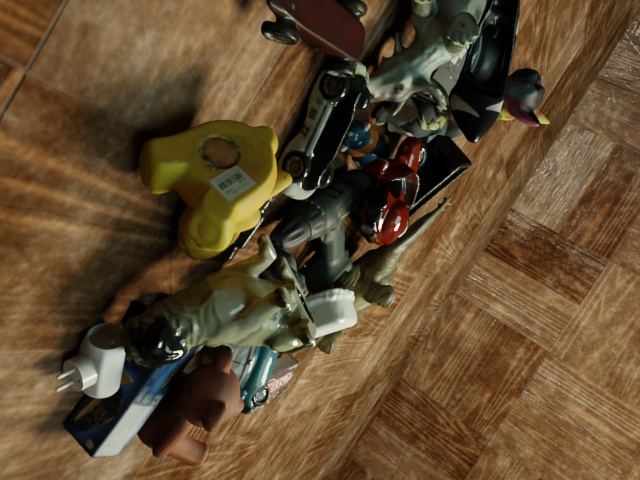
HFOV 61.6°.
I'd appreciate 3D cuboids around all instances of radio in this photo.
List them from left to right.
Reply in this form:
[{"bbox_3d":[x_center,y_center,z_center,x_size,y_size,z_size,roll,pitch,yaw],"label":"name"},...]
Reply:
[{"bbox_3d":[0.163,-0.090,0.981,0.229,0.073,0.131,-42,171,18],"label":"radio"}]

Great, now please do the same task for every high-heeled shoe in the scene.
[{"bbox_3d":[0.257,-0.272,0.790,0.145,0.086,0.249,113,-13,-61],"label":"high-heeled shoe"}]

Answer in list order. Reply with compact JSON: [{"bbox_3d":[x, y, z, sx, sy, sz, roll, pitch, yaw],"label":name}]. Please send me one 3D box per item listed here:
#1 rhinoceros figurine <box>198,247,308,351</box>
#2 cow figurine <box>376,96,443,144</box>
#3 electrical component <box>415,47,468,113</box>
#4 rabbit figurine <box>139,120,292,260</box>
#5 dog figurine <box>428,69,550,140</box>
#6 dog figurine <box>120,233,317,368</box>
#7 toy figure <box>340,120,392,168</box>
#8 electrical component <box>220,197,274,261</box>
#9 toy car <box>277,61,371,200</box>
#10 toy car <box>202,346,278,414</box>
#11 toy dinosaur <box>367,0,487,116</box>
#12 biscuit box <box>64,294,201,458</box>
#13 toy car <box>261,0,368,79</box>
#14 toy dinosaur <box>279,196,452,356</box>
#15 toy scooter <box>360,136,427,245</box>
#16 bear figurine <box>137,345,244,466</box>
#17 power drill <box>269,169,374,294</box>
[{"bbox_3d":[-0.105,0.089,0.736,0.190,0.112,0.073,-41,173,-1],"label":"rhinoceros figurine"},{"bbox_3d":[0.167,-0.204,0.917,0.167,0.098,0.068,-1,115,-63],"label":"cow figurine"},{"bbox_3d":[0.207,-0.297,0.908,0.134,0.058,0.114,-59,152,6],"label":"electrical component"},{"bbox_3d":[-0.113,-0.049,0.582,0.162,0.122,0.173,-50,172,-38],"label":"rabbit figurine"},{"bbox_3d":[0.302,-0.237,0.988,0.108,0.219,0.191,-17,135,-52],"label":"dog figurine"},{"bbox_3d":[-0.112,0.100,0.630,0.191,0.121,0.172,-26,133,4],"label":"dog figurine"},{"bbox_3d":[0.067,-0.150,0.843,0.064,0.058,0.154,-64,152,1],"label":"toy figure"},{"bbox_3d":[-0.101,-0.024,0.693,0.102,0.045,0.078,-55,-174,3],"label":"electrical component"},{"bbox_3d":[0.004,-0.147,0.722,0.073,0.056,0.201,4,117,-57],"label":"toy car"},{"bbox_3d":[-0.128,0.187,0.844,0.103,0.109,0.161,23,91,-50],"label":"toy car"},{"bbox_3d":[0.190,-0.350,0.760,0.404,0.131,0.192,-63,174,-3],"label":"toy dinosaur"},{"bbox_3d":[-0.224,0.168,0.672,0.202,0.063,0.059,-54,157,-6],"label":"biscuit box"},{"bbox_3d":[-0.006,-0.239,0.581,0.202,0.053,0.089,-4,109,-61],"label":"toy car"},{"bbox_3d":[0.091,0.082,1.077,0.471,0.105,0.198,-42,180,13],"label":"toy dinosaur"},{"bbox_3d":[0.106,-0.075,0.837,0.135,0.075,0.183,-9,120,-62],"label":"toy scooter"},{"bbox_3d":[-0.158,0.225,0.727,0.196,0.120,0.131,-28,137,31],"label":"bear figurine"},{"bbox_3d":[-0.002,-0.003,0.886,0.232,0.086,0.207,-44,147,-33],"label":"power drill"}]
